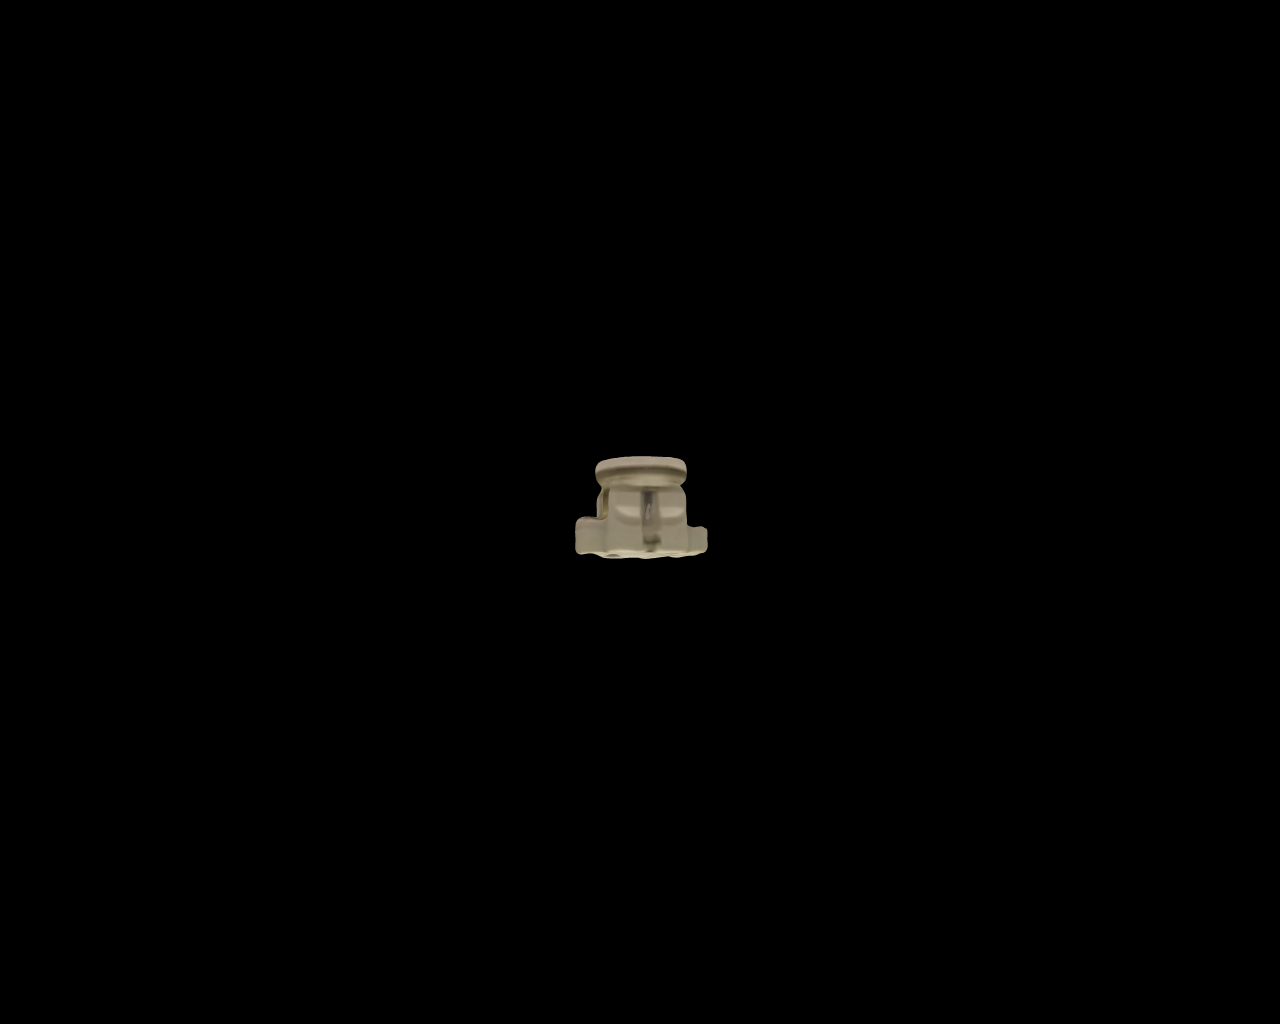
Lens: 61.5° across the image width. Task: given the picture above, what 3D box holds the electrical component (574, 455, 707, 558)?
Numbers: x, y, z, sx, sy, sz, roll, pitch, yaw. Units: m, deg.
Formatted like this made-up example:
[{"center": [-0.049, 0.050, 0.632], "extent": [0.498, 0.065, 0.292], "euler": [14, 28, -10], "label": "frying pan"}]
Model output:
[{"center": [0.001, -0.003, 0.650], "extent": [0.078, 0.057, 0.058], "euler": [2, -7, -14], "label": "electrical component"}]
